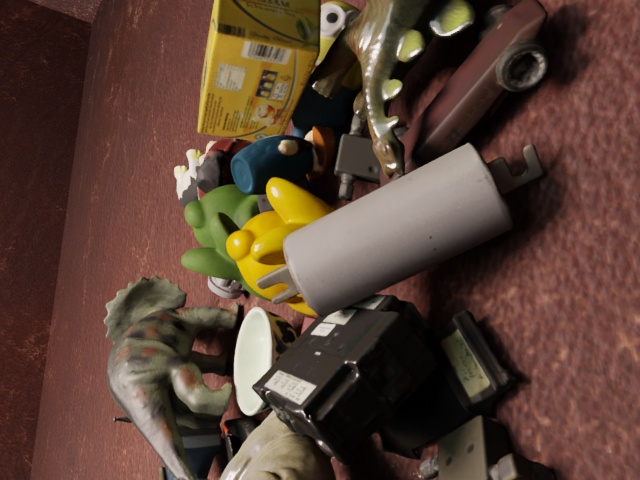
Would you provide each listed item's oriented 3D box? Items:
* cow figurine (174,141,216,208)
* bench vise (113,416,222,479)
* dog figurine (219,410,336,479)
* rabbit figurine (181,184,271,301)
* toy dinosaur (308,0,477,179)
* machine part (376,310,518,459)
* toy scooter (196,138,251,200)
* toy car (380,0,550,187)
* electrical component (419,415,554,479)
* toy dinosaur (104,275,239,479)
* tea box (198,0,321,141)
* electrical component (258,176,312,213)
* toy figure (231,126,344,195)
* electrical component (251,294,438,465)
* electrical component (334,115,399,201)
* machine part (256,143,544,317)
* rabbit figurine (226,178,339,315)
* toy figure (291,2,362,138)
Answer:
[{"bbox_3d":[-0.200,-0.105,0.934,0.167,0.068,0.098,-27,64,55],"label":"cow figurine"},{"bbox_3d":[-0.203,0.363,0.731,0.224,0.129,0.240,48,121,35],"label":"bench vise"},{"bbox_3d":[-0.011,0.190,0.472,0.172,0.121,0.190,-17,29,48],"label":"dog figurine"},{"bbox_3d":[-0.087,0.004,0.679,0.121,0.159,0.170,-54,55,18],"label":"rabbit figurine"},{"bbox_3d":[0.091,-0.279,0.512,0.199,0.105,0.471,-21,59,52],"label":"toy dinosaur"},{"bbox_3d":[0.096,0.126,0.444,0.138,0.039,0.084,-55,48,28],"label":"machine part"},{"bbox_3d":[-0.137,-0.090,0.800,0.183,0.075,0.135,96,-175,-57],"label":"toy scooter"},{"bbox_3d":[0.121,-0.109,0.463,0.202,0.053,0.089,-50,22,34],"label":"toy car"},{"bbox_3d":[0.117,0.179,0.392,0.102,0.045,0.078,-52,13,30],"label":"electrical component"},{"bbox_3d":[-0.213,0.165,0.715,0.405,0.192,0.131,-109,29,-71],"label":"toy dinosaur"},{"bbox_3d":[-0.067,-0.170,0.541,0.169,0.098,0.068,136,138,-64],"label":"tea box"},{"bbox_3d":[-0.041,-0.069,0.664,0.048,0.119,0.075,-19,83,20],"label":"electrical component"},{"bbox_3d":[-0.019,-0.090,0.578,0.064,0.154,0.057,-1,108,55],"label":"toy figure"},{"bbox_3d":[0.024,0.100,0.435,0.134,0.058,0.115,-43,18,-21],"label":"electrical component"},{"bbox_3d":[0.049,-0.082,0.555,0.021,0.063,0.094,113,169,-77],"label":"electrical component"},{"bbox_3d":[0.061,-0.005,0.433,0.243,0.079,0.079,-27,52,11],"label":"machine part"},{"bbox_3d":[-0.001,-0.002,0.551,0.173,0.162,0.122,-5,63,38],"label":"rabbit figurine"},{"bbox_3d":[0.004,-0.192,0.642,0.089,0.082,0.180,31,109,57],"label":"toy figure"}]
